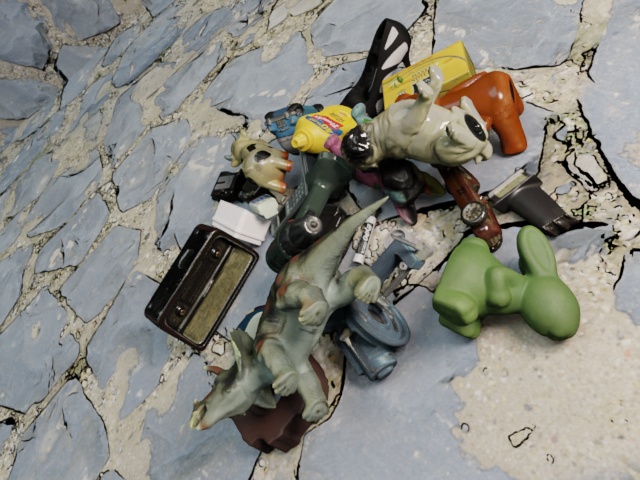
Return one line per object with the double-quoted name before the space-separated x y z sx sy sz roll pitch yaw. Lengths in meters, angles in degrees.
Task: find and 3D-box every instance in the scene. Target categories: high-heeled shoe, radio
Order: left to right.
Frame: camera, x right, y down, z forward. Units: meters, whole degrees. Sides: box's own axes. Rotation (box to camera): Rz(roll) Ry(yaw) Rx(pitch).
"radio" -0.235 0.089 1.068 0.073 0.131 0.229 14 70 47
"high-heeled shoe" 0.085 -0.330 1.098 0.249 0.145 0.086 -34 43 14

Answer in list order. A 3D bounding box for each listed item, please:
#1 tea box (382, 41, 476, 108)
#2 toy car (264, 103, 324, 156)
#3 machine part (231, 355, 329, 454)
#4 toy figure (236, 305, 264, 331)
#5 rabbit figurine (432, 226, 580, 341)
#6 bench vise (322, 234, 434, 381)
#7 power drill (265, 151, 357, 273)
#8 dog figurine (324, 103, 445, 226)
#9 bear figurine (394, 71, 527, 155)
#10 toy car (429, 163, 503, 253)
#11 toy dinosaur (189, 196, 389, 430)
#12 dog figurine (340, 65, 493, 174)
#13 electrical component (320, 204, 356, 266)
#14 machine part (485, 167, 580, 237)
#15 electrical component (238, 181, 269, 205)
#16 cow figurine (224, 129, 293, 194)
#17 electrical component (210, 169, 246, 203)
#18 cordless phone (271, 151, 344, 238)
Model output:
"tea box" 0.208 -0.289 1.021 0.170 0.068 0.098 -22 48 26
"toy car" -0.047 -0.236 1.166 0.109 0.161 0.102 -13 96 24
"machine part" -0.072 0.248 0.869 0.179 0.056 0.179 -21 49 26
"toy figure" -0.087 0.132 0.966 0.154 0.064 0.058 -41 4 3
"rabbit figurine" 0.255 0.069 0.708 0.170 0.121 0.159 18 64 27
"bench vise" 0.072 0.078 0.810 0.240 0.128 0.224 -51 46 24
"power drill" -0.011 -0.044 0.879 0.232 0.086 0.207 -50 18 59
"dog figurine" 0.117 -0.123 0.959 0.108 0.191 0.219 -44 76 1
"bear figurine" 0.225 -0.197 0.886 0.196 0.131 0.120 -15 52 30
"toy car" 0.226 -0.068 0.827 0.053 0.089 0.202 -32 43 18
"toy dinosaur" -0.034 0.103 0.756 0.192 0.131 0.404 35 98 51
"dog figurine" 0.142 -0.142 0.823 0.190 0.172 0.121 -40 -2 41
"electrical component" -0.002 -0.003 0.995 0.115 0.058 0.134 9 67 41
"machine part" 0.309 -0.053 0.785 0.084 0.039 0.139 -37 40 1
"electrical component" -0.142 -0.128 1.215 0.102 0.045 0.078 -49 43 -1
"cow figurine" -0.131 -0.166 1.118 0.195 0.127 0.085 -112 41 -65
"electrical component" -0.224 -0.124 1.280 0.119 0.047 0.075 2 61 39
"cordless phone" -0.045 -0.096 1.095 0.184 0.088 0.147 -45 38 33
